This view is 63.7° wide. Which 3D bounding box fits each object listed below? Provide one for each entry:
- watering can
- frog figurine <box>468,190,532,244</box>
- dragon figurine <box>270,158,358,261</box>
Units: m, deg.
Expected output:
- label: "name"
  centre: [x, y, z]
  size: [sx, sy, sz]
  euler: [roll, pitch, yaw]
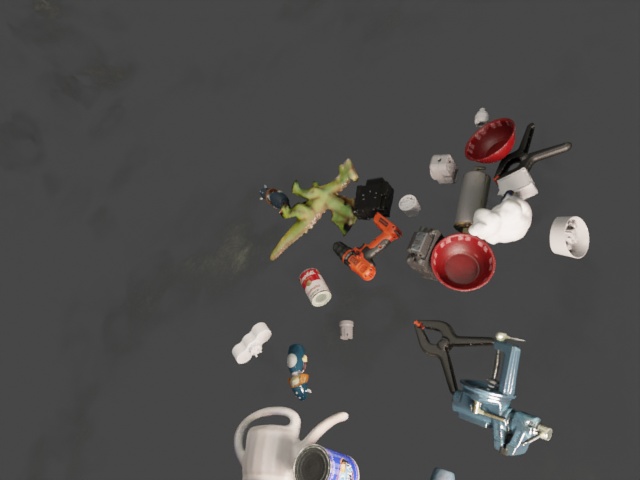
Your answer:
- label: "watering can"
  centre: [-0.089, 0.543, 1.322]
  size: [0.345, 0.102, 0.229]
  euler: [-13, 55, 28]
- label: "frog figurine"
  centre: [0.459, -0.045, 1.305]
  size: [0.124, 0.161, 0.134]
  euler: [49, 132, 16]
- label: "dragon figurine"
  centre: [0.005, -0.086, 1.710]
  size: [0.244, 0.120, 0.413]
  euler: [17, 79, 33]
